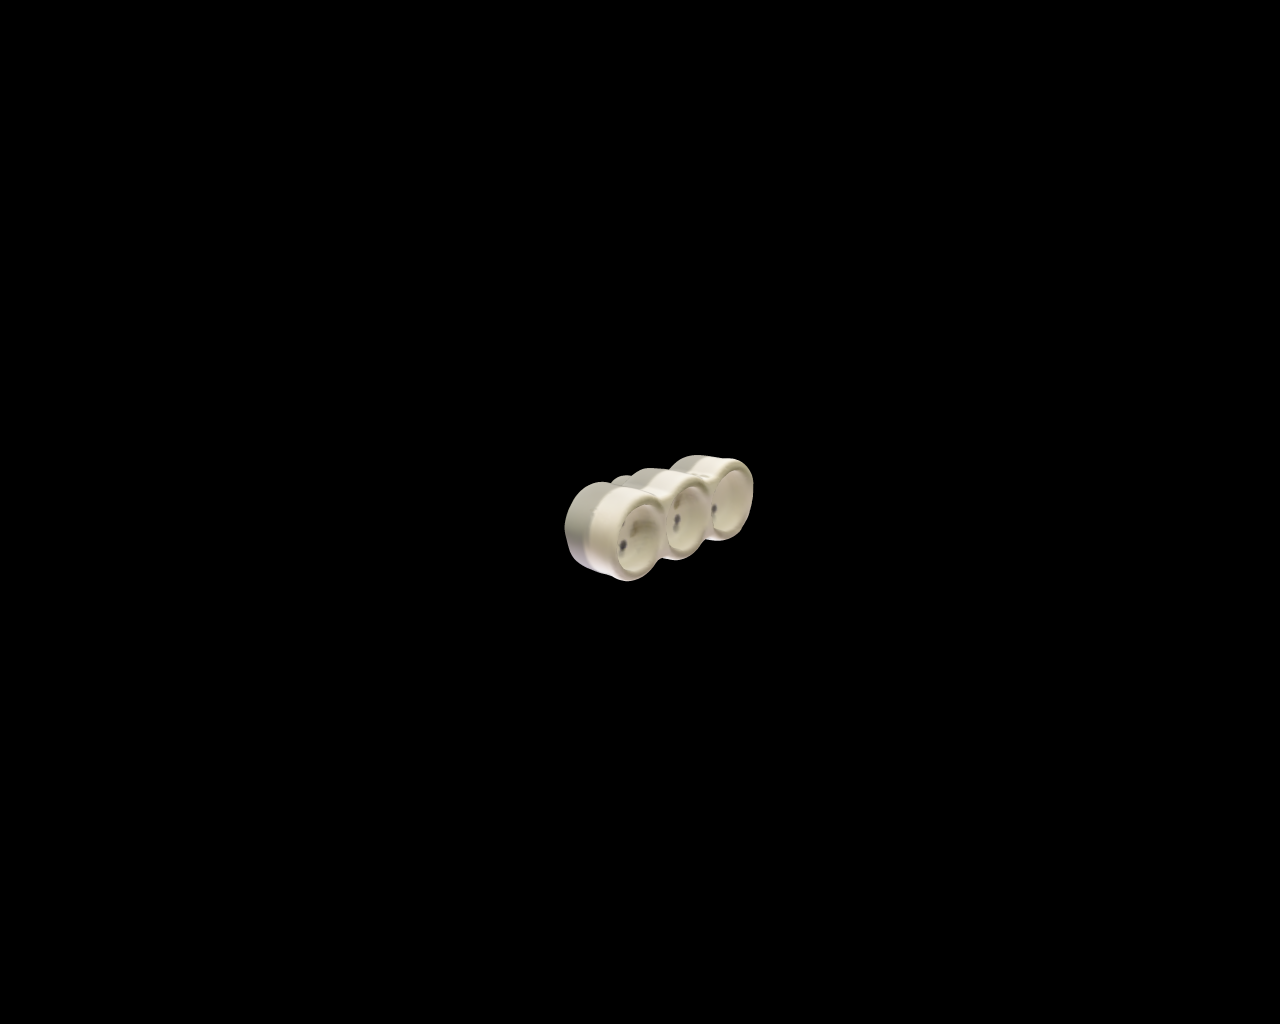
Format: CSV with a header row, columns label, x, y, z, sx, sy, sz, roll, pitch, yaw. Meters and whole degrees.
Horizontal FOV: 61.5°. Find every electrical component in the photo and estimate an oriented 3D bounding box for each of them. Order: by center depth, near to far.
label,x,y,z,sx,sy,sz,roll,pitch,yaw
electrical component,0.001,-0.003,0.650,0.074,0.052,0.138,14,22,38
